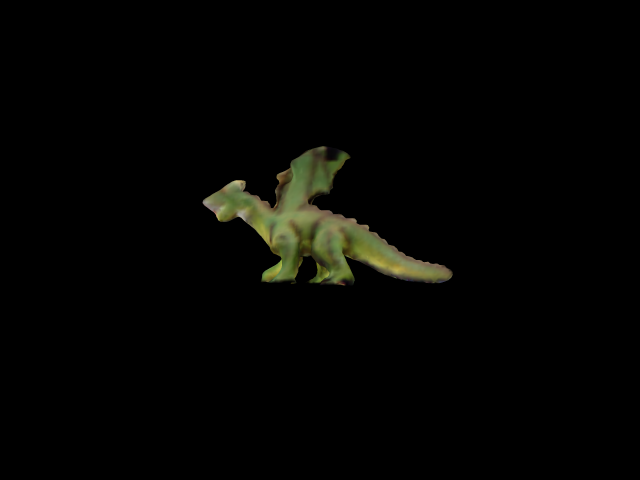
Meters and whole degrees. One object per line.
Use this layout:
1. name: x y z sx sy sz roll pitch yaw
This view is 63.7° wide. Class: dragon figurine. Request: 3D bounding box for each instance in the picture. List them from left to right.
1. dragon figurine: 0.003 -0.043 0.850 0.410 0.245 0.121 -2 -11 12
